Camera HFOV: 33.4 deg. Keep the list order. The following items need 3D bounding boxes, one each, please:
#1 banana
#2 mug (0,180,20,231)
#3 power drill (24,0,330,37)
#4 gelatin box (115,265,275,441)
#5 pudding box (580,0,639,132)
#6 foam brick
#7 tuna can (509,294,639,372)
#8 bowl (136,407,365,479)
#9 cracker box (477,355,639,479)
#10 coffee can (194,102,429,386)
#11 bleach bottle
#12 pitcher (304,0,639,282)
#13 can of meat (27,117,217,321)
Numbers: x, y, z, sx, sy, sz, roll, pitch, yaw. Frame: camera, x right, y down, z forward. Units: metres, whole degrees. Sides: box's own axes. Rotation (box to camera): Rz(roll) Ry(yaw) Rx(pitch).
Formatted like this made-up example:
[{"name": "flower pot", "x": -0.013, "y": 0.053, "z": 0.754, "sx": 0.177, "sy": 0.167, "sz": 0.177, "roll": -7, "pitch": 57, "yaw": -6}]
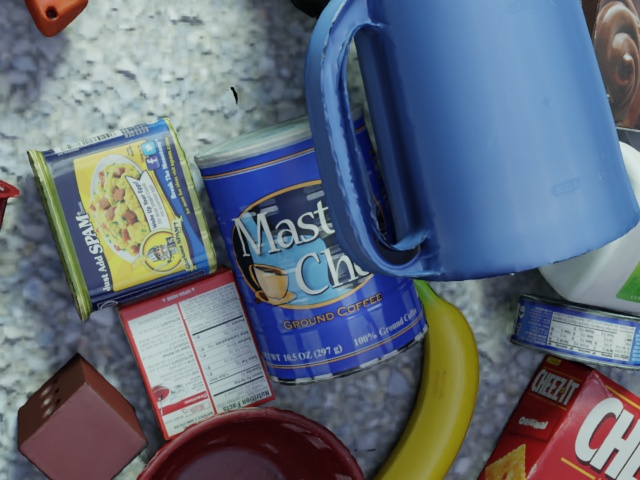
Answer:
[{"name": "banana", "x": 0.060, "y": 0.123, "z": 0.697, "sx": 0.069, "sy": 0.037, "sz": 0.198, "roll": 17, "pitch": 89, "yaw": 3}, {"name": "mug", "x": -0.230, "y": -0.002, "z": 0.584, "sx": 0.117, "sy": 0.093, "sz": 0.081, "roll": 17, "pitch": 96, "yaw": 14}, {"name": "power drill", "x": -0.089, "y": -0.188, "z": 0.615, "sx": 0.187, "sy": 0.057, "sz": 0.184, "roll": -27, "pitch": 98, "yaw": -14}, {"name": "gelatin box", "x": -0.077, "y": 0.069, "z": 0.656, "sx": 0.073, "sy": 0.030, "sz": 0.089, "roll": -20, "pitch": 100, "yaw": -14}, {"name": "pudding box", "x": 0.197, "y": -0.121, "z": 0.643, "sx": 0.090, "sy": 0.039, "sz": 0.113, "roll": 6, "pitch": 101, "yaw": -15}, {"name": "foam brick", "x": -0.139, "y": 0.108, "z": 0.618, "sx": 0.053, "sy": 0.078, "sz": 0.051, "roll": -44, "pitch": 106, "yaw": -8}, {"name": "tuna can", "x": 0.168, "y": 0.059, "z": 0.691, "sx": 0.086, "sy": 0.086, "sz": 0.034, "roll": 11, "pitch": 91, "yaw": -16}, {"name": "bowl", "x": -0.051, "y": 0.177, "z": 0.655, "sx": 0.161, "sy": 0.055, "sz": 0.162, "roll": -1, "pitch": 94, "yaw": -20}, {"name": "cracker box", "x": 0.177, "y": 0.210, "z": 0.715, "sx": 0.164, "sy": 0.072, "sz": 0.213, "roll": 32, "pitch": 86, "yaw": -16}, {"name": "coffee can", "x": -0.004, "y": 0.001, "z": 0.630, "sx": 0.102, "sy": 0.103, "sz": 0.140, "roll": -20, "pitch": 100, "yaw": -13}, {"name": "bleach bottle", "x": 0.266, "y": 0.007, "z": 0.704, "sx": 0.250, "sy": 0.068, "sz": 0.103, "roll": 10, "pitch": 120, "yaw": -29}, {"name": "pitcher", "x": 0.069, "y": -0.104, "z": 0.557, "sx": 0.145, "sy": 0.149, "sz": 0.243, "roll": -13, "pitch": 101, "yaw": 18}, {"name": "can of meat", "x": -0.115, "y": -0.015, "z": 0.624, "sx": 0.083, "sy": 0.057, "sz": 0.102, "roll": -18, "pitch": 100, "yaw": -15}]
